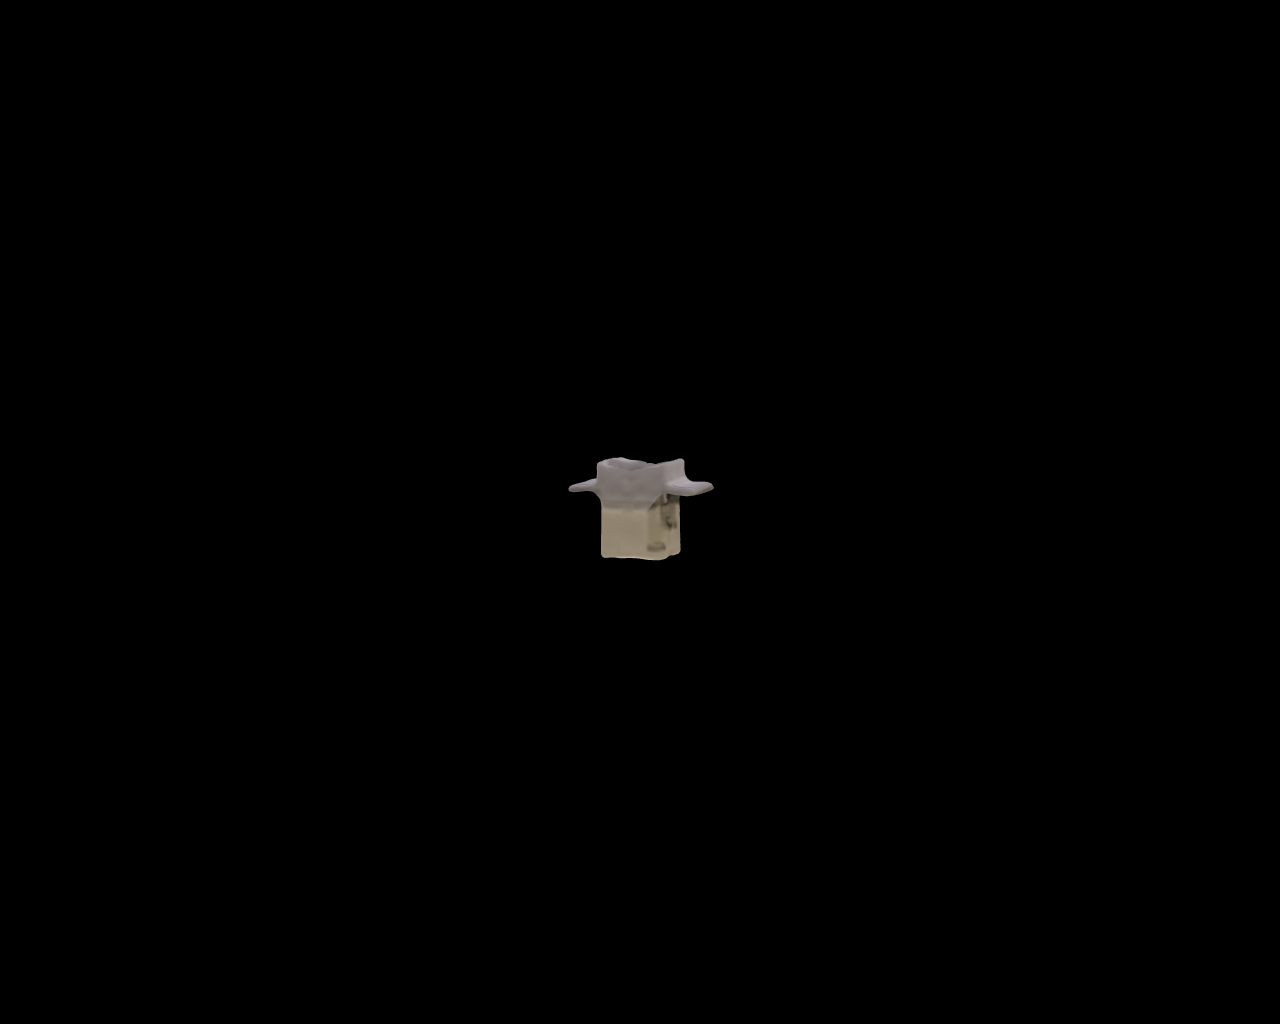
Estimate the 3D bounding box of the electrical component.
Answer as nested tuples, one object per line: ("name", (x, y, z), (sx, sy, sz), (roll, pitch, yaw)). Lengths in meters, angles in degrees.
("electrical component", (0.001, -0.003, 0.650), (0.081, 0.063, 0.042), (3, 8, 22))
